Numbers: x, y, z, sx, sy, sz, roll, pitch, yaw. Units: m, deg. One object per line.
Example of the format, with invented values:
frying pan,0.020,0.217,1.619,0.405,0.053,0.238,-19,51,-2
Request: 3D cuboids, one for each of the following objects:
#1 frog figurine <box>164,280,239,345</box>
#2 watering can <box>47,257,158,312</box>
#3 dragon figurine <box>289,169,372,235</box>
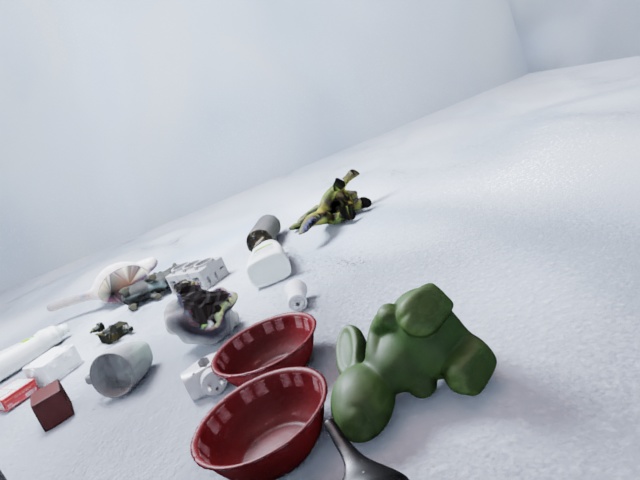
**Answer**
frog figurine,-0.226,0.151,0.981,0.138,0.125,0.156,-6,-26,-20
watering can,-0.655,0.146,1.580,0.351,0.103,0.224,-29,16,-25
dragon figurine,0.005,-0.075,1.480,0.416,0.122,0.239,-34,1,-44
